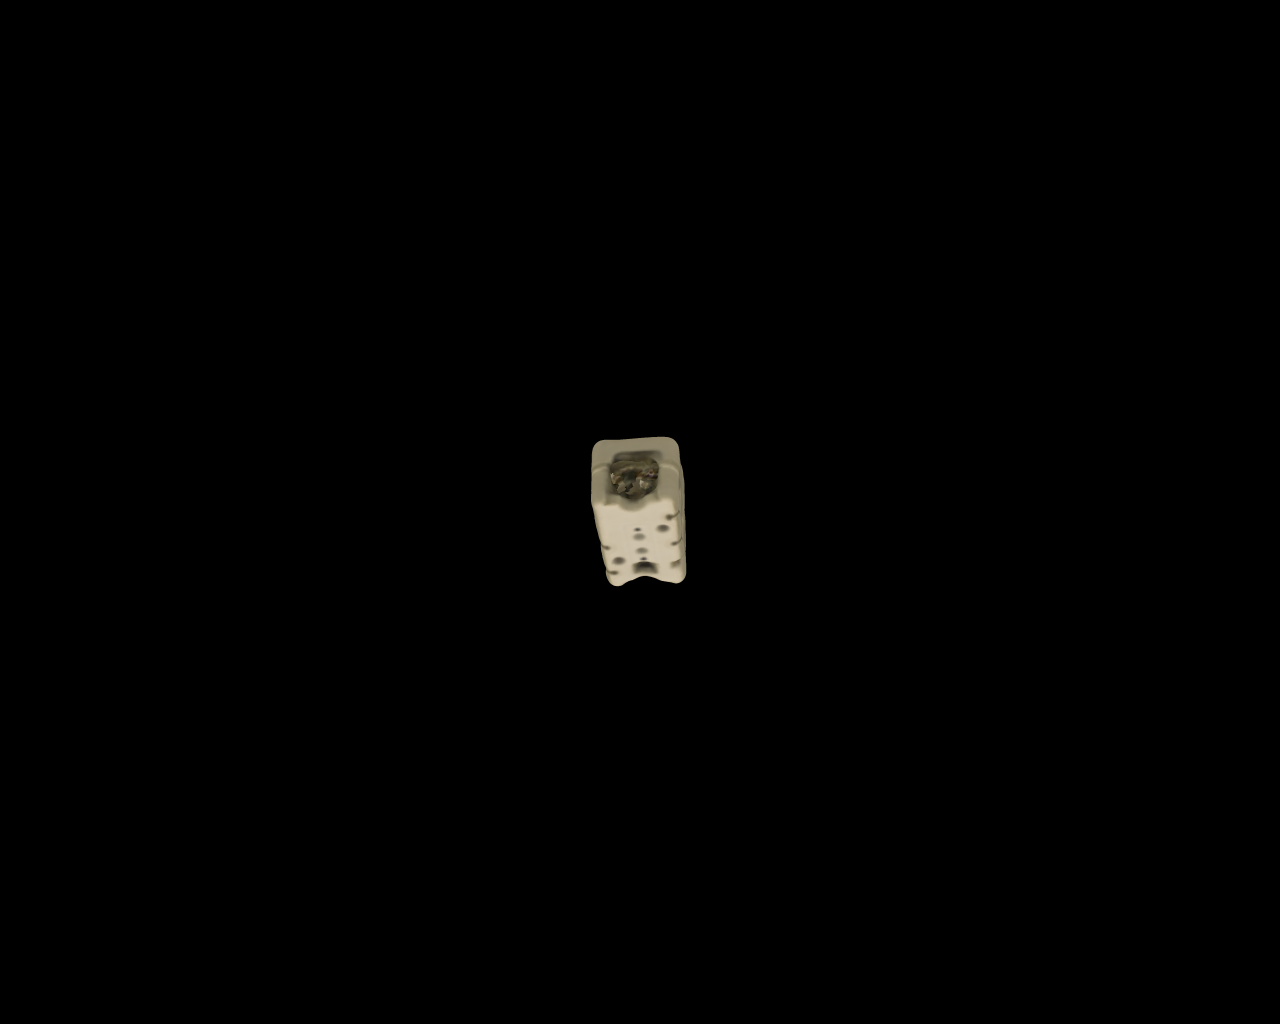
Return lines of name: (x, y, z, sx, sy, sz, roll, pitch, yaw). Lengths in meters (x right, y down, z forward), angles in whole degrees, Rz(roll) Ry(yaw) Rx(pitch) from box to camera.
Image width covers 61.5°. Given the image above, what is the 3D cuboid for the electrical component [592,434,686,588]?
electrical component: (0.001, -0.003, 0.650, 0.050, 0.056, 0.089, -3, -37, 4)
